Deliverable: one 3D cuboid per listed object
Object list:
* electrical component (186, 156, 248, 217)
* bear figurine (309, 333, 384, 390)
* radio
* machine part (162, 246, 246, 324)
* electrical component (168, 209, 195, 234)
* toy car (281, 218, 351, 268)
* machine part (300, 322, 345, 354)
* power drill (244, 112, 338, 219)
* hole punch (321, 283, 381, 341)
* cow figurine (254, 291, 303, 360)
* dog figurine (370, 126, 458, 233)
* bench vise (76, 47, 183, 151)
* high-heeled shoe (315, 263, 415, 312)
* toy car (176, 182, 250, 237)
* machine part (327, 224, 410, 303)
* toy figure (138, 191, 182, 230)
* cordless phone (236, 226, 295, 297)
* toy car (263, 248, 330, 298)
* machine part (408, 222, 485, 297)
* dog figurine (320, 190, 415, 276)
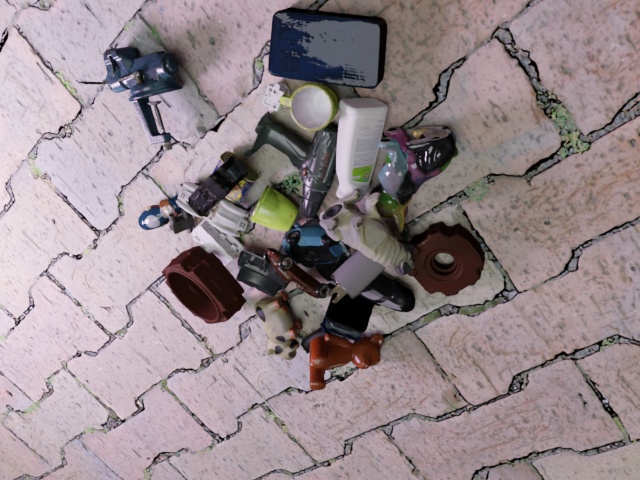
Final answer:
[{"bbox_3d":[-0.223,-0.125,1.197,0.058,0.115,0.134,46,127,-14],"label":"electrical component"},{"bbox_3d":[0.071,0.308,1.385,0.196,0.132,0.120,6,122,-5],"label":"bear figurine"},{"bbox_3d":[0.015,-0.383,1.073,0.230,0.073,0.131,10,120,11],"label":"radio"},{"bbox_3d":[-0.307,0.123,1.406,0.201,0.087,0.201,52,146,-15],"label":"machine part"},{"bbox_3d":[-0.357,-0.042,1.382,0.021,0.063,0.094,52,158,29],"label":"electrical component"},{"bbox_3d":[-0.003,-0.004,1.266,0.162,0.103,0.109,-6,137,29],"label":"toy car"},{"bbox_3d":[0.007,0.262,1.455,0.139,0.039,0.084,-36,111,28],"label":"machine part"},{"bbox_3d":[-0.063,-0.177,1.208,0.207,0.086,0.231,30,121,5],"label":"power drill"},{"bbox_3d":[0.070,0.184,1.352,0.142,0.116,0.092,19,146,5],"label":"hole punch"},{"bbox_3d":[-0.116,0.243,1.455,0.127,0.085,0.194,-15,110,25],"label":"cow figurine"},{"bbox_3d":[0.194,-0.125,1.142,0.192,0.108,0.218,1,123,14],"label":"dog figurine"},{"bbox_3d":[-0.398,-0.316,1.214,0.224,0.129,0.240,-7,109,20],"label":"bench vise"},{"bbox_3d":[0.115,0.114,1.336,0.249,0.086,0.145,14,154,30],"label":"high-heeled shoe"},{"bbox_3d":[-0.261,-0.077,1.316,0.202,0.056,0.073,28,102,15],"label":"toy car"},{"bbox_3d":[0.110,0.051,1.235,0.243,0.079,0.079,-44,100,-1],"label":"machine part"},{"bbox_3d":[-0.403,-0.071,1.392,0.154,0.058,0.064,-24,148,26],"label":"toy figure"},{"bbox_3d":[-0.125,0.035,1.358,0.147,0.089,0.184,25,111,4],"label":"cordless phone"},{"bbox_3d":[-0.059,0.083,1.291,0.202,0.053,0.089,39,171,-37],"label":"toy car"},{"bbox_3d":[0.286,0.047,1.234,0.180,0.056,0.179,7,120,12],"label":"machine part"},{"bbox_3d":[0.101,0.002,1.163,0.172,0.121,0.190,16,146,55],"label":"dog figurine"}]
